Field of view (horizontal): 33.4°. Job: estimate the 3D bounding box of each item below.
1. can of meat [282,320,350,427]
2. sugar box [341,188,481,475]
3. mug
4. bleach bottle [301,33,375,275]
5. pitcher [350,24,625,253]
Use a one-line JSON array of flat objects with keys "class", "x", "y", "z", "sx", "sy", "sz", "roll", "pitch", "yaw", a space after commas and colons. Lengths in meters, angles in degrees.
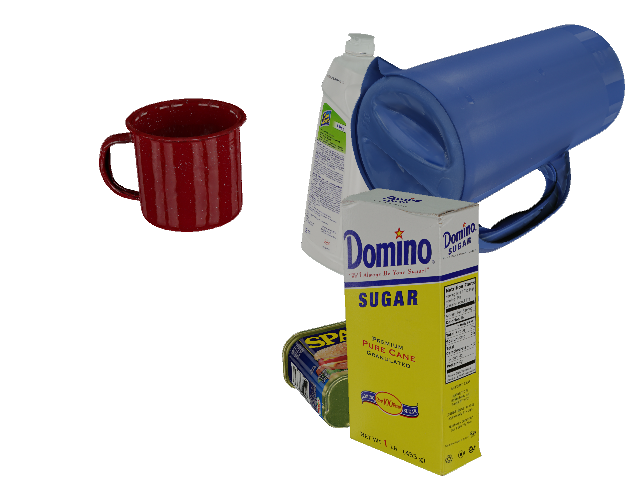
[{"class": "can of meat", "x": 0.030, "y": 0.114, "z": 0.925, "sx": 0.102, "sy": 0.057, "sz": 0.084, "roll": -12, "pitch": 26, "yaw": -22}, {"class": "sugar box", "x": 0.060, "y": 0.058, "z": 0.714, "sx": 0.048, "sy": 0.176, "sz": 0.094, "roll": -17, "pitch": 19, "yaw": -39}, {"class": "mug", "x": -0.115, "y": -0.058, "z": 0.840, "sx": 0.117, "sy": 0.081, "sz": 0.093, "roll": -2, "pitch": 26, "yaw": -3}, {"class": "bleach bottle", "x": 0.035, "y": -0.095, "z": 1.158, "sx": 0.067, "sy": 0.251, "sz": 0.103, "roll": -8, "pitch": 25, "yaw": -35}, {"class": "pitcher", "x": 0.160, "y": -0.102, "z": 0.937, "sx": 0.242, "sy": 0.149, "sz": 0.145, "roll": -24, "pitch": 36, "yaw": -34}]
